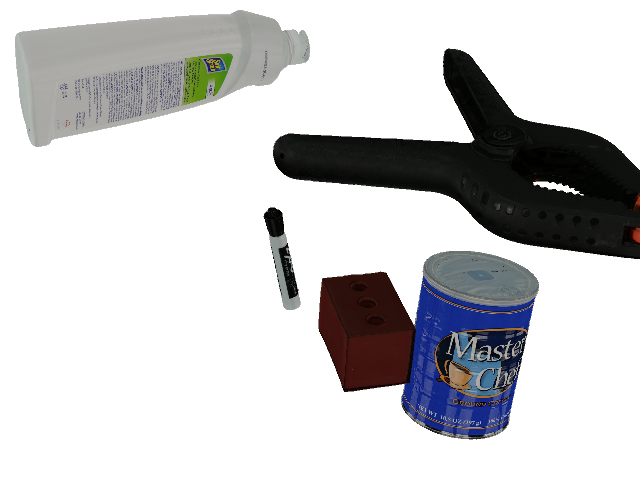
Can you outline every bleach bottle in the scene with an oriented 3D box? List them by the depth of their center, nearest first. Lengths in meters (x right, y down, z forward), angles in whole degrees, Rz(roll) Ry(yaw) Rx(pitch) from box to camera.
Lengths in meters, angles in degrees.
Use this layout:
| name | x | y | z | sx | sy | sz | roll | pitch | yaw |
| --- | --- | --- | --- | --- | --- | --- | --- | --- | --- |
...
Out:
| name | x | y | z | sx | sy | sz | roll | pitch | yaw |
| --- | --- | --- | --- | --- | --- | --- | --- | --- | --- |
| bleach bottle | -0.132 | -0.148 | 0.930 | 0.250 | 0.068 | 0.103 | -11 | -30 | -18 |

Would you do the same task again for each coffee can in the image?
| name | x | y | z | sx | sy | sz | roll | pitch | yaw |
| --- | --- | --- | --- | --- | --- | --- | --- | --- | --- |
| coffee can | 0.134 | 0.093 | 0.969 | 0.103 | 0.140 | 0.103 | 6 | 22 | -3 |

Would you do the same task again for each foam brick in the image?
| name | x | y | z | sx | sy | sz | roll | pitch | yaw |
| --- | --- | --- | --- | --- | --- | --- | --- | --- | --- |
| foam brick | 0.033 | 0.066 | 0.789 | 0.053 | 0.051 | 0.078 | -6 | 33 | -13 |

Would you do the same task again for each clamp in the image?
| name | x | y | z | sx | sy | sz | roll | pitch | yaw |
| --- | --- | --- | --- | --- | --- | --- | --- | --- | --- |
| clamp | 0.088 | -0.041 | 0.587 | 0.164 | 0.036 | 0.210 | -27 | 43 | -29 |

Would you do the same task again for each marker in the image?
| name | x | y | z | sx | sy | sz | roll | pitch | yaw |
| --- | --- | --- | --- | --- | --- | --- | --- | --- | --- |
| marker | -0.039 | 0.019 | 1.090 | 0.020 | 0.121 | 0.020 | -7 | 34 | 5 |
